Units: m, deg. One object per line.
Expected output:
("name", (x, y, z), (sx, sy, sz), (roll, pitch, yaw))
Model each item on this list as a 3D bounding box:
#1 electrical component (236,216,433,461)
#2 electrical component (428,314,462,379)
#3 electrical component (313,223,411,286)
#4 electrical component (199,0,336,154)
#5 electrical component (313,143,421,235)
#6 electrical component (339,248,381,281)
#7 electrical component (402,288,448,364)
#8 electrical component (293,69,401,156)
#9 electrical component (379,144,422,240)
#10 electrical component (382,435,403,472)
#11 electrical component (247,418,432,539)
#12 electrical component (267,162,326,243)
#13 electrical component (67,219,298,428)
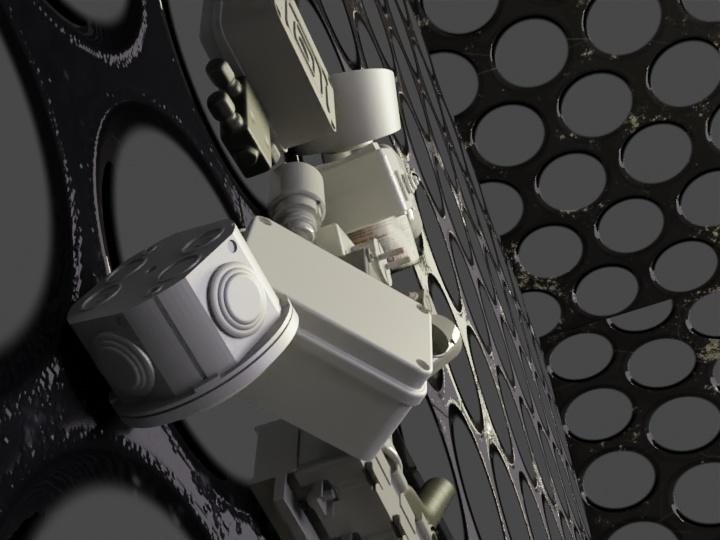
("electrical component", (-0.024, 0.032, 0.532), (0.113, 0.057, 0.078), (29, 23, -10))
("electrical component", (0.035, 0.061, 0.919), (0.079, 0.044, 0.077), (39, 41, 17))
("electrical component", (0.000, 0.000, 0.797), (0.083, 0.076, 0.047), (49, 24, -63))
("electrical component", (-0.065, -0.149, 0.771), (0.078, 0.057, 0.113), (-95, 163, -50))
("electrical component", (-0.001, -0.062, 0.838), (0.062, 0.096, 0.061), (-35, 104, -78))
("electrical component", (-0.010, 0.043, 0.717), (0.096, 0.061, 0.061), (-95, 162, -50))
("electrical component", (0.047, 0.059, 0.996), (0.080, 0.051, 0.080), (-18, 90, -79))
("electrical component", (-0.016, -0.130, 0.881), (0.099, 0.099, 0.064), (-66, 142, -74))
("electrical component", (0.023, -0.076, 1.092), (0.059, 0.054, 0.095), (30, 43, -74))
("electrical component", (0.005, 0.118, 0.722), (0.065, 0.044, 0.044), (-94, 163, -68))
("electrical component", (-0.006, 0.134, 0.584), (0.078, 0.063, 0.121), (-91, 159, -57))
("electrical component", (-0.044, -0.040, 0.742), (0.078, 0.040, 0.040), (-96, 164, -46))
("electrical component", (-0.069, 0.020, 0.420), (0.051, 0.080, 0.080), (62, 14, -19))
